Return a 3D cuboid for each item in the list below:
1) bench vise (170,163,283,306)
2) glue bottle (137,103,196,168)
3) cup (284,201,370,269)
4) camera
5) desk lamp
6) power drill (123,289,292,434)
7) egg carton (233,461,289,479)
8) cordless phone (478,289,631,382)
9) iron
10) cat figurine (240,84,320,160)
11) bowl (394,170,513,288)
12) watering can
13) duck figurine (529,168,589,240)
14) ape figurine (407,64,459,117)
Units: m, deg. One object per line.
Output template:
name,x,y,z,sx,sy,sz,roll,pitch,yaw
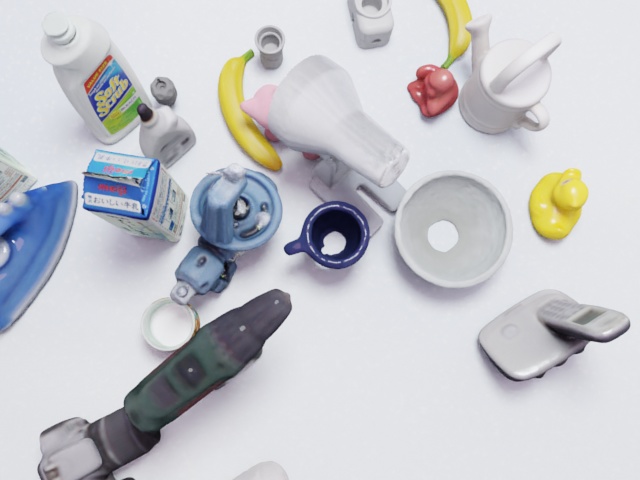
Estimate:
bench vise,-0.118,-0.009,0.732,0.121,0.219,0.207,14,82,0
glue bottle,-0.216,-0.148,0.770,0.078,0.173,0.037,-42,85,-7
cup,0.007,0.003,0.799,0.118,0.095,0.092,-18,83,-5
camera,-0.277,0.285,0.743,0.137,0.101,0.143,-27,84,-6
desk lamp,0.036,-0.119,0.757,0.203,0.213,0.118,43,83,4
power drill,-0.128,0.142,0.716,0.230,0.208,0.075,-39,85,-7
egg carton,-0.096,0.369,0.756,0.150,0.069,0.107,-35,85,-7
cordless phone,0.303,0.126,0.750,0.147,0.185,0.094,-33,84,-6
iron,-0.429,0.010,0.755,0.118,0.141,0.258,33,82,3
cat figurine,-0.044,-0.176,0.810,0.128,0.117,0.067,22,82,1
bowl,0.183,-0.011,0.819,0.167,0.074,0.167,0,82,-2
watering can,0.260,-0.230,0.793,0.173,0.194,0.101,34,82,3
duck figurine,0.353,-0.055,0.827,0.077,0.086,0.104,12,82,-1
ape figurine,0.171,-0.224,0.840,0.076,0.092,0.078,10,82,-1
